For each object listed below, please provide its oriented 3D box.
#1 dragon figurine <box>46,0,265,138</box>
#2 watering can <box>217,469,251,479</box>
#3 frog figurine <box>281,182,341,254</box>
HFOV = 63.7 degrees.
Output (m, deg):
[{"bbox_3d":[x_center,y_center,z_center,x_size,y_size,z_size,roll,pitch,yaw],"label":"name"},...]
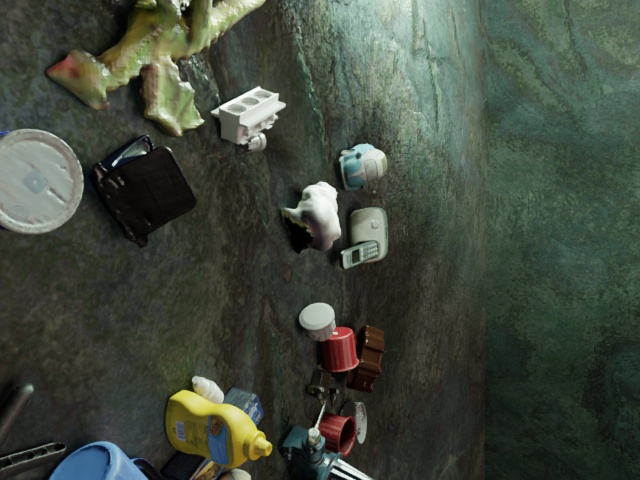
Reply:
[{"bbox_3d":[-0.215,-0.282,0.793,0.415,0.123,0.238,-26,132,-54],"label":"dragon figurine"},{"bbox_3d":[-0.153,0.520,0.930,0.350,0.104,0.222,-19,109,-55],"label":"watering can"},{"bbox_3d":[0.003,-0.057,1.132,0.162,0.122,0.136,-43,111,-34],"label":"frog figurine"}]
